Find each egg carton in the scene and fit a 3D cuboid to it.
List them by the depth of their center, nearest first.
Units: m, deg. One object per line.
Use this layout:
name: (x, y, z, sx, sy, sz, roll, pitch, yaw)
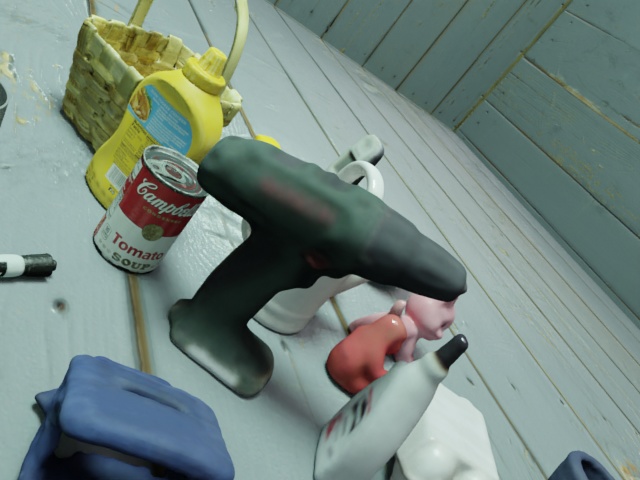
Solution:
egg carton: (0.117, 0.204, 0.573, 0.107, 0.069, 0.150, 36, 23, -12)

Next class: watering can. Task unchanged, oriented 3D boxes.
watering can: (0.005, 0.001, 0.609, 0.174, 0.194, 0.100, 14, 33, -47)

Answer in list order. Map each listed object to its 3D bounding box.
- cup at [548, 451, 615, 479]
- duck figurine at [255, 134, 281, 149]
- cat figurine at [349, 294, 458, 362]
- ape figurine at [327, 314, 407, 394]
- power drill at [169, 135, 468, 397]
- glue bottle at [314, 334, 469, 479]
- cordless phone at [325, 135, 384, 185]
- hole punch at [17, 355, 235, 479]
cup: (0.278, 0.302, 0.614, 0.092, 0.095, 0.117, 31, 24, -22)
duck figurine: (-0.094, -0.110, 0.800, 0.105, 0.086, 0.077, 29, 25, -26)
cat figurine: (0.117, 0.096, 0.710, 0.128, 0.117, 0.067, 14, 34, -48)
ape figurine: (0.057, 0.117, 0.610, 0.076, 0.092, 0.077, 28, 25, -28)
power drill: (-0.025, 0.031, 0.487, 0.230, 0.208, 0.076, 39, 22, -4)
glue bottle: (0.060, 0.136, 0.473, 0.037, 0.173, 0.078, 36, 23, -11)
cordless phone: (0.020, -0.043, 0.726, 0.094, 0.185, 0.147, 25, 27, -34)
hole punch: (-0.112, 0.115, 0.345, 0.109, 0.091, 0.101, 31, 24, -23)
